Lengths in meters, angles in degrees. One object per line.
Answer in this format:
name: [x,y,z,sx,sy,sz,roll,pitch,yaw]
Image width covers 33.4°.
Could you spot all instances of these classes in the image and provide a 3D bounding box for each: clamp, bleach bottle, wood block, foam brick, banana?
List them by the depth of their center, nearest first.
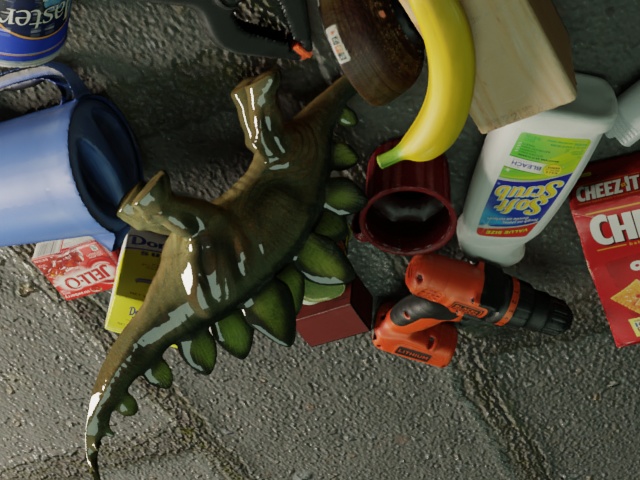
banana: [0.090,-0.129,0.841,0.069,0.037,0.198,-7,135,-13]
wood block: [0.127,-0.198,0.866,0.090,0.090,0.206,-19,131,25]
clamp: [-0.072,-0.223,0.884,0.209,0.036,0.165,28,117,-37]
bleach bottle: [0.197,-0.050,1.036,0.102,0.068,0.251,8,139,-3]
foam brick: [0.013,0.078,1.191,0.078,0.053,0.051,-17,132,22]

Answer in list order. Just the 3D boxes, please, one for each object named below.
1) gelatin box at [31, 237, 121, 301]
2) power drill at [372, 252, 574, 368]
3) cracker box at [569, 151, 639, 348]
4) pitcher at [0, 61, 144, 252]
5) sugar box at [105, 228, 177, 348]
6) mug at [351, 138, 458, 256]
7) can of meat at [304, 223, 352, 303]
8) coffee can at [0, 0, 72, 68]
gelatin box: [-0.261,0.027,1.182,0.089,0.030,0.073,-14,133,20]
power drill: [0.151,0.081,1.142,0.184,0.057,0.188,20,151,-13]
cracker box: [0.353,0.006,1.069,0.164,0.072,0.213,-14,132,18]
pitcher: [-0.307,-0.064,1.036,0.243,0.149,0.145,-9,150,19]
sugar box: [-0.163,0.045,1.088,0.093,0.176,0.048,16,112,-12]
mug: [0.077,-0.039,1.042,0.093,0.081,0.117,35,129,-28]
can of meat: [-0.007,0.001,1.091,0.057,0.084,0.102,-12,133,17]
coffee can: [-0.248,-0.226,0.866,0.102,0.102,0.140,15,135,-10]
